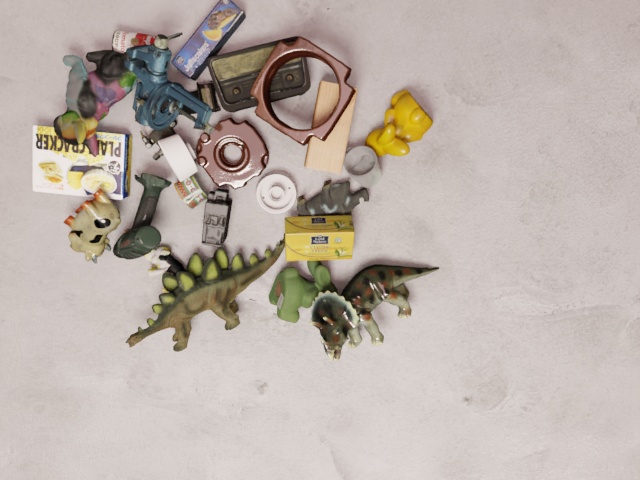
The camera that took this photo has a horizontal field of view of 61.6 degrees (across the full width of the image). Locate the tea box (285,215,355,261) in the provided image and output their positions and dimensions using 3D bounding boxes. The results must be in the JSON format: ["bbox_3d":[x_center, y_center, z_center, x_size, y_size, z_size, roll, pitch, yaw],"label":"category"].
[{"bbox_3d":[-0.003,-0.004,1.332,0.170,0.068,0.098,-2,135,-2],"label":"tea box"}]

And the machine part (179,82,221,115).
[{"bbox_3d":[-0.317,-0.334,1.303,0.139,0.039,0.084,-14,110,-3],"label":"machine part"}]

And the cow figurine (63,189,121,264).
[{"bbox_3d":[-0.547,-0.025,1.302,0.195,0.085,0.127,-31,107,37],"label":"cow figurine"}]

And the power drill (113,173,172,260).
[{"bbox_3d":[-0.437,-0.054,1.296,0.086,0.232,0.207,25,76,-32],"label":"power drill"}]

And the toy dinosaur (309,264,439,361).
[{"bbox_3d":[0.126,0.141,1.357,0.405,0.131,0.192,-45,114,-22],"label":"toy dinosaur"}]

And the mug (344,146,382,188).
[{"bbox_3d":[0.104,-0.179,1.331,0.081,0.107,0.110,-45,62,0],"label":"mug"}]

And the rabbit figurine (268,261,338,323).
[{"bbox_3d":[-0.030,0.124,1.388,0.170,0.121,0.159,8,105,-27],"label":"rabbit figurine"}]

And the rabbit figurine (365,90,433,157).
[{"bbox_3d":[0.186,-0.258,1.306,0.173,0.162,0.121,-33,115,21],"label":"rabbit figurine"}]

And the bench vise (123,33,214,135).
[{"bbox_3d":[-0.327,-0.325,1.197,0.241,0.129,0.223,35,116,10],"label":"bench vise"}]

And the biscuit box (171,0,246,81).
[{"bbox_3d":[-0.262,-0.471,1.265,0.059,0.063,0.202,40,96,-9],"label":"biscuit box"}]

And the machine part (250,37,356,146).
[{"bbox_3d":[-0.037,-0.331,1.210,0.201,0.087,0.201,33,102,-1],"label":"machine part"}]

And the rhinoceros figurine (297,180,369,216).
[{"bbox_3d":[0.030,-0.091,1.355,0.190,0.073,0.112,-23,101,1],"label":"rhinoceros figurine"}]

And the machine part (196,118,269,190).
[{"bbox_3d":[-0.215,-0.212,1.324,0.179,0.056,0.179,-1,102,-5],"label":"machine part"}]

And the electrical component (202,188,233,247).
[{"bbox_3d":[-0.252,-0.059,1.322,0.058,0.115,0.134,9,103,-8],"label":"electrical component"}]

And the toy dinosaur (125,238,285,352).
[{"bbox_3d":[-0.265,0.128,1.338,0.471,0.105,0.198,-27,116,-21],"label":"toy dinosaur"}]

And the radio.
[{"bbox_3d":[-0.141,-0.391,1.283,0.230,0.073,0.131,-14,102,-1],"label":"radio"}]

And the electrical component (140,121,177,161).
[{"bbox_3d":[-0.386,-0.252,1.310,0.102,0.045,0.078,-34,100,3],"label":"electrical component"}]

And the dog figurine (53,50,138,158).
[{"bbox_3d":[-0.507,-0.304,1.221,0.192,0.108,0.219,-7,76,1],"label":"dog figurine"}]

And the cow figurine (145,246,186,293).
[{"bbox_3d":[-0.384,0.074,1.364,0.098,0.068,0.167,-22,106,-5],"label":"cow figurine"}]
